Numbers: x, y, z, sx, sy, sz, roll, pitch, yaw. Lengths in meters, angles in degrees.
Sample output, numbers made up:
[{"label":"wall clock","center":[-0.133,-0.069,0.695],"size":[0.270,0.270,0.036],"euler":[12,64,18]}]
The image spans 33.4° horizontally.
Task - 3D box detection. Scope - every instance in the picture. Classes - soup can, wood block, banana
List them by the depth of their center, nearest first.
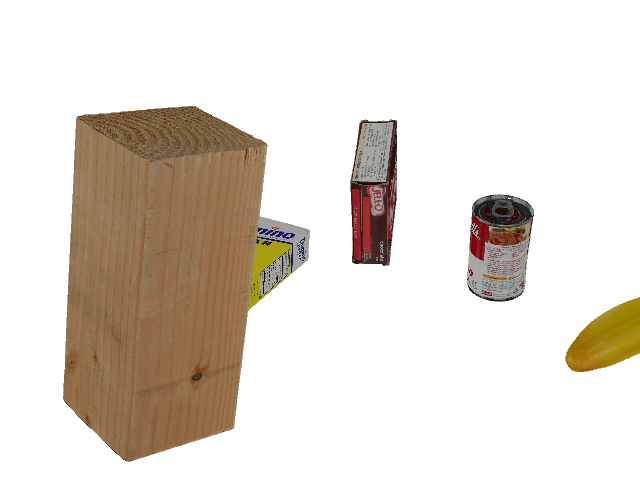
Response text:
[{"label":"wood block","center":[-0.105,0.026,0.698],"size":[0.090,0.206,0.090],"euler":[-11,29,-39]},{"label":"banana","center":[0.267,0.061,0.759],"size":[0.198,0.037,0.069],"euler":[-2,33,-1]},{"label":"soup can","center":[0.201,0.009,1.198],"size":[0.068,0.102,0.068],"euler":[-1,32,0]}]

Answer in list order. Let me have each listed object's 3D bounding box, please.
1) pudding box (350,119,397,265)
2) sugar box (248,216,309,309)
[{"label":"pudding box","center":[0.050,-0.045,0.975],"size":[0.039,0.090,0.113],"euler":[2,36,5]},{"label":"sugar box","center":[-0.091,0.026,1.128],"size":[0.093,0.048,0.176],"euler":[14,31,22]}]
